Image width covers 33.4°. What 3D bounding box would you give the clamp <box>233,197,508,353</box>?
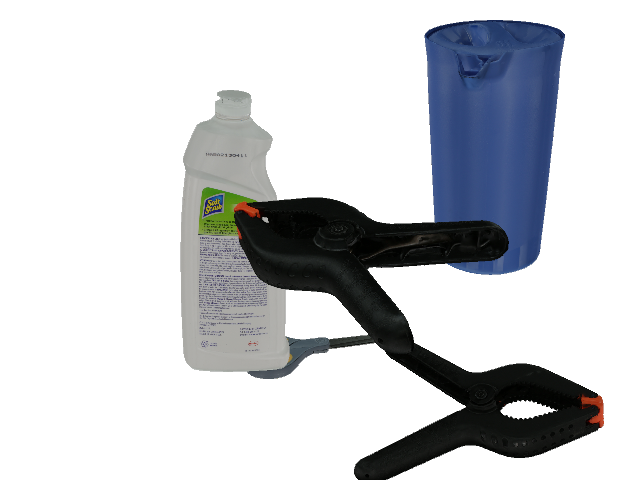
[{"bbox_3d":[0.013,0.014,0.632,0.172,0.039,0.120,8,30,28],"label":"clamp"}]

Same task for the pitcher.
[{"bbox_3d":[0.176,-0.098,1.079,0.149,0.243,0.145,-11,25,-19],"label":"pitcher"}]

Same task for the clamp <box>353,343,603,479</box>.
[{"bbox_3d":[0.133,0.152,0.918,0.210,0.036,0.164,4,42,21],"label":"clamp"}]

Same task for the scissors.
[{"bbox_3d":[-0.005,0.129,1.212,0.201,0.016,0.096,2,24,-7],"label":"scissors"}]

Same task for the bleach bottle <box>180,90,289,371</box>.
[{"bbox_3d":[-0.073,-0.008,0.951,0.102,0.251,0.068,0,22,-11],"label":"bleach bottle"}]
